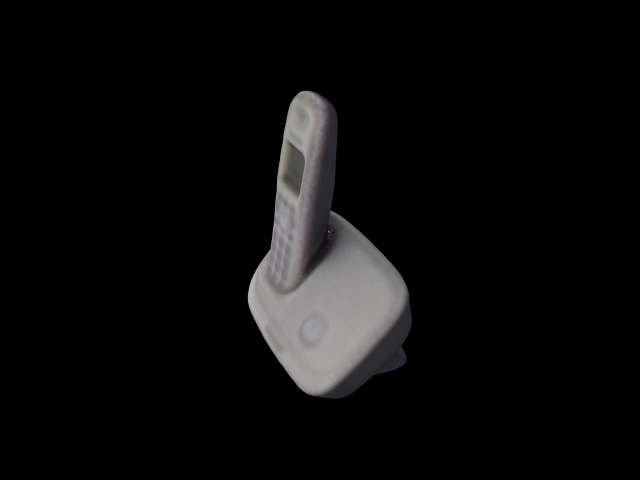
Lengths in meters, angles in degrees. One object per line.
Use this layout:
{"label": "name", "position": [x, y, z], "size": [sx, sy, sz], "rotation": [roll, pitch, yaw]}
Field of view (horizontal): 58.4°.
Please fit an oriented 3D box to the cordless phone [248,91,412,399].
{"label": "cordless phone", "position": [0.004, 0.001, 0.400], "size": [0.094, 0.185, 0.147], "rotation": [-17, 36, -24]}
